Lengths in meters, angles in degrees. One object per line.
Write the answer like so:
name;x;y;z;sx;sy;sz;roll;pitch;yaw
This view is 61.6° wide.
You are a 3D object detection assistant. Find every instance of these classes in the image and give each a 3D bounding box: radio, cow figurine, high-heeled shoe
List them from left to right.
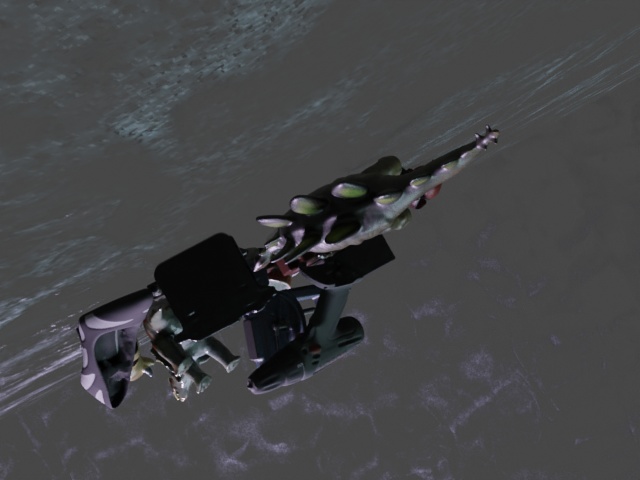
cow figurine;-0.364;0.206;0.988;0.085;0.127;0.195;-24;174;-19
high-heeled shoe;-0.290;0.166;0.788;0.249;0.145;0.086;-28;179;41
radio;0.064;0.050;1.149;0.131;0.073;0.229;-28;179;-13

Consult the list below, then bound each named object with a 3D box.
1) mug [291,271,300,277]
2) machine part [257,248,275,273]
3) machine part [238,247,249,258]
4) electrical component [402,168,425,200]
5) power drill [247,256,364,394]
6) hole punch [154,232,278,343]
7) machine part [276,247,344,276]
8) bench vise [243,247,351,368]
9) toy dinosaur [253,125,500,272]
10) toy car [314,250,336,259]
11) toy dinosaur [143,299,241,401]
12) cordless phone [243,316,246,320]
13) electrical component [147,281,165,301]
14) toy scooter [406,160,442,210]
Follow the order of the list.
mug;-0.087;0.039;1.276;0.109;0.081;0.107;-13;162;-16
machine part;-0.183;0.076;1.122;0.179;0.056;0.179;-29;176;-2
machine part;-0.149;0.043;0.838;0.084;0.039;0.139;-54;172;-2
electrical component;0.147;-0.103;1.069;0.075;0.048;0.119;-33;145;29
power drill;-0.010;0.137;0.875;0.232;0.207;0.086;-11;-152;-40
hole punch;-0.141;0.059;0.706;0.142;0.115;0.092;-27;-175;-8
machine part;-0.002;-0.003;1.133;0.201;0.087;0.201;-26;177;-12
bench vise;-0.068;0.116;0.997;0.240;0.223;0.129;-6;160;-39
toy dinosaur;0.044;-0.040;0.718;0.471;0.105;0.198;-29;177;39
toy car;0.039;-0.037;0.881;0.202;0.089;0.053;-29;162;39
toy dinosaur;-0.274;0.174;1.021;0.131;0.192;0.404;-45;150;-28
cordless phone;-0.150;0.144;1.278;0.088;0.184;0.146;-44;171;24
electrical component;-0.220;0.073;0.823;0.078;0.045;0.102;-29;177;-20
toy scooter;0.215;-0.122;1.185;0.184;0.075;0.135;-39;158;-29
